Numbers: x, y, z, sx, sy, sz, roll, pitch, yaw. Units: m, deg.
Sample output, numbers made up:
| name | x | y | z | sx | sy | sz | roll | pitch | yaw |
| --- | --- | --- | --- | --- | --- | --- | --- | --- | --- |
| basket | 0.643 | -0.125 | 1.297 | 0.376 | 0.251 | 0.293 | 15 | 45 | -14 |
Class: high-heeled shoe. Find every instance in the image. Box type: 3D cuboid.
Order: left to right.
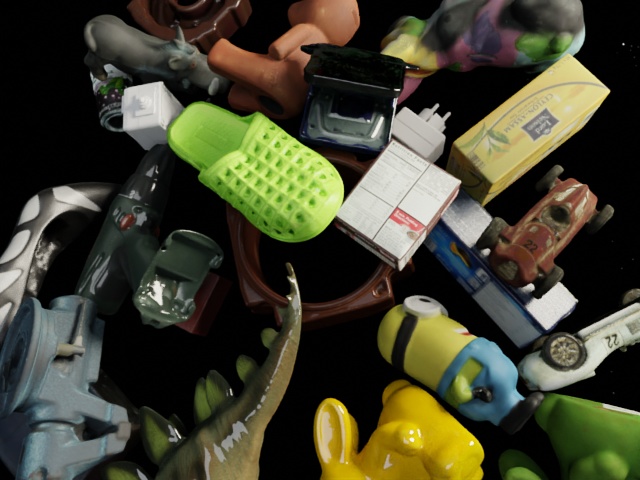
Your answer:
| name | x | y | z | sx | sy | sz | roll | pitch | yaw |
| --- | --- | --- | --- | --- | --- | --- | --- | --- | --- |
| high-heeled shoe | -0.320 | 0.023 | 0.655 | 0.249 | 0.086 | 0.145 | -31 | 76 | -31 |

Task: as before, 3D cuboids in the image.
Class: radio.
| name | x | y | z | sx | sy | sz | roll | pitch | yaw |
| --- | --- | --- | --- | --- | --- | --- | --- | --- | --- |
| radio | -0.329 | 0.194 | 0.646 | 0.230 | 0.073 | 0.131 | 41 | 84 | 15 |

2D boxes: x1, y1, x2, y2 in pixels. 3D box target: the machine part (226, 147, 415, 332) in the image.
| name | x | y | z | sx | sy | sz | roll | pitch | yaw |
| --- | --- | --- | --- | --- | --- | --- | --- | --- | --- |
| machine part | -0.001 | -0.002 | 0.639 | 0.202 | 0.087 | 0.201 | -14 | 73 | 3 |

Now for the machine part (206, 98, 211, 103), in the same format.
| name | x | y | z | sx | sy | sz | roll | pitch | yaw |
| --- | --- | --- | --- | --- | --- | --- | --- | --- | --- |
| machine part | -0.128 | -0.122 | 0.716 | 0.084 | 0.039 | 0.139 | -37 | 74 | 3 |

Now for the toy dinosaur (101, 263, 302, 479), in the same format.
| name | x | y | z | sx | sy | sz | roll | pitch | yaw |
| --- | --- | --- | --- | --- | --- | --- | --- | --- | --- |
| toy dinosaur | -0.119 | 0.252 | 0.556 | 0.199 | 0.105 | 0.471 | 36 | 92 | 24 |

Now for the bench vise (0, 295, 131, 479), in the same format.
| name | x | y | z | sx | sy | sz | roll | pitch | yaw |
| --- | --- | --- | --- | --- | --- | --- | --- | --- | --- |
| bench vise | -0.310 | 0.147 | 0.517 | 0.129 | 0.240 | 0.223 | -21 | 58 | 45 |

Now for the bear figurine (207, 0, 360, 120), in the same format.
| name | x | y | z | sx | sy | sz | roll | pitch | yaw |
| --- | --- | --- | --- | --- | --- | --- | --- | --- | --- |
| bear figurine | -0.035 | -0.258 | 0.696 | 0.132 | 0.120 | 0.196 | 22 | 78 | 17 |

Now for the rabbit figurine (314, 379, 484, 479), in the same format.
| name | x | y | z | sx | sy | sz | roll | pitch | yaw |
| --- | --- | --- | --- | --- | --- | --- | --- | --- | --- |
| rabbit figurine | 0.058 | 0.229 | 0.544 | 0.173 | 0.121 | 0.162 | -42 | 62 | -12 |

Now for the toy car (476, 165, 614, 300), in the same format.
| name | x | y | z | sx | sy | sz | roll | pitch | yaw |
| --- | --- | --- | --- | --- | --- | --- | --- | --- | --- |
| toy car | 0.252 | -0.018 | 0.585 | 0.202 | 0.053 | 0.089 | -35 | 69 | -32 |

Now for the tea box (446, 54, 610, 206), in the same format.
| name | x | y | z | sx | sy | sz | roll | pitch | yaw |
| --- | --- | --- | --- | --- | --- | --- | --- | --- | --- |
| tea box | 0.235 | -0.123 | 0.629 | 0.170 | 0.098 | 0.068 | -37 | 74 | -4 |

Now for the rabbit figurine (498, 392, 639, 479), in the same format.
| name | x | y | z | sx | sy | sz | roll | pitch | yaw |
| --- | --- | --- | --- | --- | --- | --- | --- | --- | --- |
| rabbit figurine | 0.257 | 0.245 | 0.518 | 0.159 | 0.121 | 0.170 | 10 | 83 | 17 |

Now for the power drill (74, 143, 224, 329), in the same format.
| name | x | y | z | sx | sy | sz | roll | pitch | yaw |
| --- | --- | --- | --- | --- | --- | --- | --- | --- | --- |
| power drill | -0.202 | -0.003 | 0.638 | 0.208 | 0.086 | 0.232 | 26 | 86 | 42 |

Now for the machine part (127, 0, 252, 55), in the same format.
| name | x | y | z | sx | sy | sz | roll | pitch | yaw |
| --- | --- | --- | --- | --- | --- | --- | --- | --- | --- |
| machine part | -0.185 | -0.347 | 0.775 | 0.179 | 0.056 | 0.179 | -2 | 76 | 8 |

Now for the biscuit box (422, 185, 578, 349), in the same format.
| name | x | y | z | sx | sy | sz | roll | pitch | yaw |
| --- | --- | --- | --- | --- | --- | --- | --- | --- | --- |
| biscuit box | 0.185 | 0.021 | 0.608 | 0.063 | 0.059 | 0.203 | -31 | 71 | -26 |

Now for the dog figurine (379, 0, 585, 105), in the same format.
| name | x | y | z | sx | sy | sz | roll | pitch | yaw |
| --- | --- | --- | --- | --- | --- | --- | --- | --- | --- |
| dog figurine | 0.177 | -0.237 | 0.659 | 0.219 | 0.108 | 0.192 | -34 | 54 | 4 |

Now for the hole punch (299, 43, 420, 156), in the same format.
| name | x | y | z | sx | sy | sz | roll | pitch | yaw |
| --- | --- | --- | --- | --- | --- | --- | --- | --- | --- |
| hole punch | 0.037 | -0.163 | 0.618 | 0.142 | 0.092 | 0.116 | 9 | 41 | 5 |

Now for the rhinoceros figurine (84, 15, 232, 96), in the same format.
| name | x | y | z | sx | sy | sz | roll | pitch | yaw |
| --- | --- | --- | --- | --- | --- | --- | --- | --- | --- |
| rhinoceros figurine | -0.211 | -0.240 | 0.710 | 0.190 | 0.112 | 0.073 | 15 | 65 | -22 |

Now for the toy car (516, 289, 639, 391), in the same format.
| name | x | y | z | sx | sy | sz | roll | pitch | yaw |
| --- | --- | --- | --- | --- | --- | --- | --- | --- | --- |
| toy car | 0.304 | 0.100 | 0.569 | 0.202 | 0.073 | 0.056 | -27 | 74 | 0 |

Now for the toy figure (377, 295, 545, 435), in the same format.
| name | x | y | z | sx | sy | sz | roll | pitch | yaw |
| --- | --- | --- | --- | --- | --- | --- | --- | --- | --- |
| toy figure | 0.139 | 0.130 | 0.567 | 0.089 | 0.082 | 0.180 | -43 | 57 | -10 |
